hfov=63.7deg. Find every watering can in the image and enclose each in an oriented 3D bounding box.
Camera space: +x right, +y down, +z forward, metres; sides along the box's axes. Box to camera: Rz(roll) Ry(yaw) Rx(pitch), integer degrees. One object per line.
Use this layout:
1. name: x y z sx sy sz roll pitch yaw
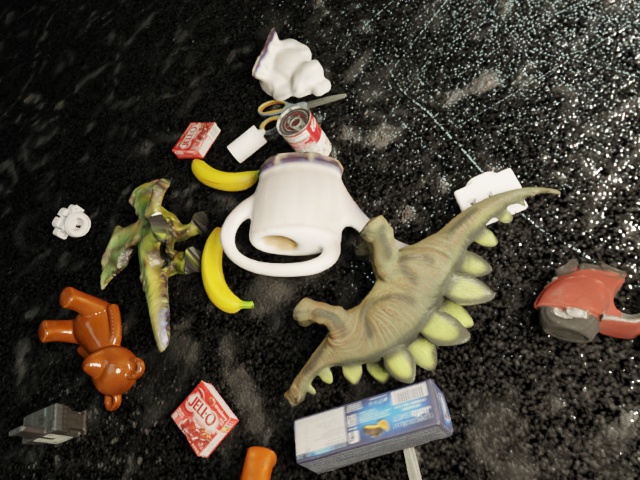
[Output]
1. watering can: 0.003 -0.044 0.865 0.347 0.102 0.229 -2 61 11

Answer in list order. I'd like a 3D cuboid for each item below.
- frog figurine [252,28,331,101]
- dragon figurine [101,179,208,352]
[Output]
1. frog figurine: -0.050 -0.349 1.080 0.159 0.120 0.140 25 62 -1
2. dragon figurine: -0.347 0.034 1.007 0.240 0.121 0.420 -23 51 34
